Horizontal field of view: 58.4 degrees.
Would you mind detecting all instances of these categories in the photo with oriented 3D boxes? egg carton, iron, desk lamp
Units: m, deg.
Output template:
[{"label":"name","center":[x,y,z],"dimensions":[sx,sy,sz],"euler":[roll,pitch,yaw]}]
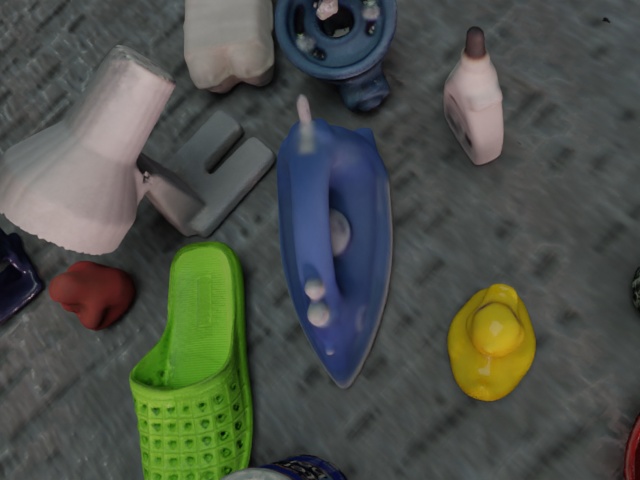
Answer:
[{"label":"egg carton","center":[-0.103,-0.245,0.663],"dimensions":[0.107,0.069,0.150],"euler":[-8,72,12]},{"label":"iron","center":[0.005,0.002,0.526],"dimensions":[0.118,0.142,0.258],"euler":[-7,73,12]},{"label":"desk lamp","center":[-0.173,-0.076,0.554],"dimensions":[0.117,0.214,0.203],"euler":[40,87,21]}]

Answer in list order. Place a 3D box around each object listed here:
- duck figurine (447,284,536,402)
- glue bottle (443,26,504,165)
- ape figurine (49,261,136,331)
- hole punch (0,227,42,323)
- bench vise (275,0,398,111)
[{"label":"duck figurine","center":[0.149,0.086,0.496],"dimensions":[0.077,0.086,0.104],"euler":[13,78,17]},{"label":"glue bottle","center":[0.139,-0.134,0.516],"dimensions":[0.037,0.173,0.078],"euler":[-26,70,6]},{"label":"ape figurine","center":[-0.244,0.054,0.598],"dimensions":[0.076,0.092,0.078],"euler":[-10,72,11]},{"label":"hole punch","center":[-0.391,0.039,0.639],"dimensions":[0.108,0.091,0.101],"euler":[-38,69,1]},{"label":"bench vise","center":[-0.012,-0.249,0.561],"dimensions":[0.121,0.220,0.207],"euler":[-42,69,0]}]
